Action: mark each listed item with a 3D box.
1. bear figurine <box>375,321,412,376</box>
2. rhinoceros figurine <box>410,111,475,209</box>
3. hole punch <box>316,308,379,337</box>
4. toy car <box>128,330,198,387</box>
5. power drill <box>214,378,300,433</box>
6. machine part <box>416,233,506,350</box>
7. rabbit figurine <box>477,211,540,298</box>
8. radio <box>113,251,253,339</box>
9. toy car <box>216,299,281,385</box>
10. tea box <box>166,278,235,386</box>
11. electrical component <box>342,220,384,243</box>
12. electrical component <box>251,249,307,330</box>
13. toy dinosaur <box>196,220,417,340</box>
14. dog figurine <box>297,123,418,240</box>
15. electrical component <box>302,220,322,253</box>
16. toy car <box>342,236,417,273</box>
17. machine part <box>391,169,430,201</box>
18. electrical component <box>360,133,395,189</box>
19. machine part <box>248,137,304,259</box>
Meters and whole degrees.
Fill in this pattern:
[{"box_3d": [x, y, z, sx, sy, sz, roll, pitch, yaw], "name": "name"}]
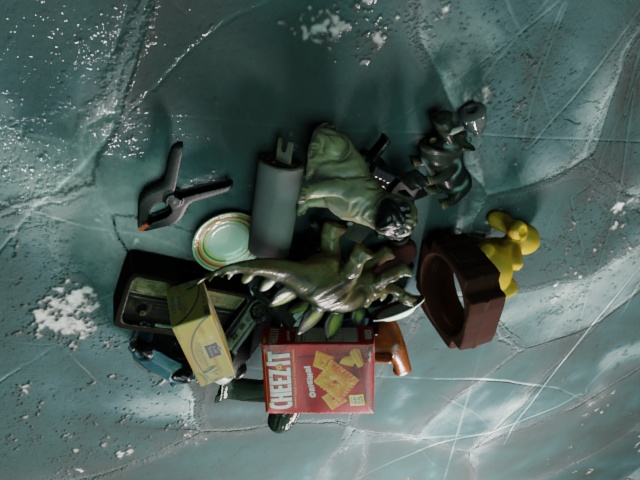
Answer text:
[{"box_3d": [0.093, 0.253, 1.201, 0.196, 0.120, 0.131, -21, 135, -2], "name": "bear figurine"}, {"box_3d": [0.229, -0.143, 0.968, 0.112, 0.073, 0.190, -27, 131, 3], "name": "rhinoceros figurine"}, {"box_3d": [0.046, 0.164, 1.111, 0.116, 0.142, 0.092, -36, 109, 1], "name": "hole punch"}, {"box_3d": [-0.304, 0.221, 1.038, 0.161, 0.109, 0.103, 32, 129, -27], "name": "toy car"}, {"box_3d": [-0.113, 0.296, 1.141, 0.207, 0.086, 0.231, 11, 114, -9], "name": "power drill"}, {"box_3d": [0.283, 0.103, 1.098, 0.087, 0.201, 0.201, -10, 129, -16], "name": "machine part"}, {"box_3d": [0.396, 0.014, 1.150, 0.173, 0.122, 0.162, -29, 123, -15], "name": "rabbit figurine"}, {"box_3d": [-0.254, 0.108, 0.982, 0.229, 0.073, 0.131, 16, 119, -30], "name": "radio"}, {"box_3d": [-0.148, 0.196, 1.068, 0.201, 0.056, 0.073, -54, 146, -12], "name": "toy car"}, {"box_3d": [-0.206, 0.161, 0.932, 0.068, 0.098, 0.169, -17, 131, -9], "name": "tea box"}, {"box_3d": [0.076, -0.029, 1.018, 0.102, 0.045, 0.078, 28, 112, -35], "name": "electrical component"}, {"box_3d": [-0.063, 0.085, 1.018, 0.115, 0.058, 0.134, -49, 136, -24], "name": "electrical component"}, {"box_3d": [0.013, 0.075, 0.948, 0.471, 0.105, 0.198, 22, 106, -39], "name": "toy dinosaur"}, {"box_3d": [0.069, -0.097, 0.865, 0.191, 0.121, 0.172, 10, 88, 0], "name": "dog figurine"}, {"box_3d": [-0.002, -0.003, 1.012, 0.063, 0.021, 0.094, -18, 137, 27], "name": "electrical component"}, {"box_3d": [0.103, 0.050, 1.086, 0.202, 0.053, 0.089, -24, 127, -7], "name": "toy car"}, {"box_3d": [0.159, -0.089, 0.973, 0.084, 0.039, 0.139, -16, 169, -2], "name": "machine part"}, {"box_3d": [0.093, -0.124, 0.933, 0.047, 0.075, 0.119, 22, 114, -32], "name": "electrical component"}, {"box_3d": [-0.076, -0.056, 0.907, 0.079, 0.079, 0.243, 0, 120, -21], "name": "machine part"}]
